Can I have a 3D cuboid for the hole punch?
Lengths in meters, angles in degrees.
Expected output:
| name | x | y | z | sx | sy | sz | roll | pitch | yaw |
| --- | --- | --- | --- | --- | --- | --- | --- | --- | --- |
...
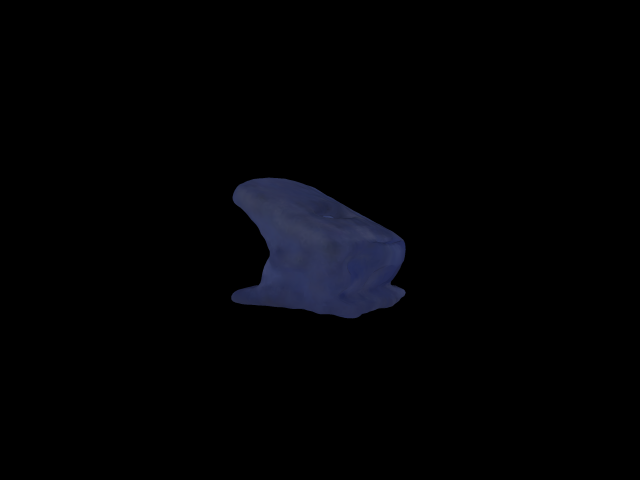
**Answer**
| name | x | y | z | sx | sy | sz | roll | pitch | yaw |
| --- | --- | --- | --- | --- | --- | --- | --- | --- | --- |
| hole punch | 0.004 | 0.001 | 0.400 | 0.100 | 0.091 | 0.109 | 2 | 4 | 31 |
